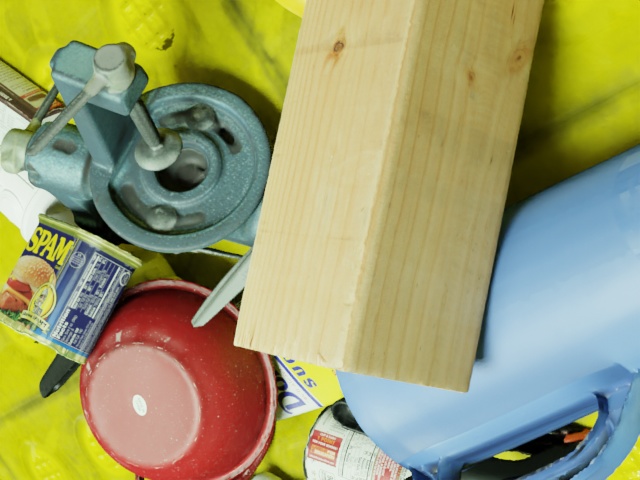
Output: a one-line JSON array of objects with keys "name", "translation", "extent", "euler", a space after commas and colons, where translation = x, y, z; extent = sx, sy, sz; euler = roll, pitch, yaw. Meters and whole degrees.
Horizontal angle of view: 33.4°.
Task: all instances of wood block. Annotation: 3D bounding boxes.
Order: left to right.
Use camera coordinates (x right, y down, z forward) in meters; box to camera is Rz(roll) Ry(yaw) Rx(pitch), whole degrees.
[{"name": "wood block", "translation": [0.035, -0.035, 0.543], "extent": [0.091, 0.090, 0.206], "euler": [6, 83, 51]}]

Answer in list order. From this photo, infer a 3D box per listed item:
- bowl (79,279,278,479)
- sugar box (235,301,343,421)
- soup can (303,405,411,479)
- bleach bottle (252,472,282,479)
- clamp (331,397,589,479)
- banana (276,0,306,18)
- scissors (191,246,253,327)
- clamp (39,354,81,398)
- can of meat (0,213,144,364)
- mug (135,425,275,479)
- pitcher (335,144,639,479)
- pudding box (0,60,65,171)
[{"name": "bowl", "translation": [-0.115, 0.111, 0.766], "extent": [0.162, 0.055, 0.162], "euler": [4, 100, 20]}, {"name": "sugar box", "translation": [0.004, 0.067, 0.753], "extent": [0.177, 0.048, 0.093], "euler": [-28, 96, 44]}, {"name": "soup can", "translation": [0.047, 0.160, 0.759], "extent": [0.102, 0.068, 0.068], "euler": [13, 124, 32]}, {"name": "bleach bottle", "translation": [0.019, 0.239, 0.838], "extent": [0.251, 0.068, 0.102], "euler": [18, 126, 33]}, {"name": "clamp", "translation": [0.086, 0.146, 0.676], "extent": [0.171, 0.120, 0.039], "euler": [-1, 130, 10]}, {"name": "banana", "translation": [-0.068, -0.180, 0.662], "extent": [0.198, 0.037, 0.070], "euler": [16, 121, 32]}, {"name": "scissors", "translation": [-0.004, 0.001, 0.655], "extent": [0.096, 0.016, 0.202], "euler": [32, 118, 8]}, {"name": "clamp", "translation": [-0.187, 0.095, 0.933], "extent": [0.165, 0.036, 0.210], "euler": [26, 130, 24]}, {"name": "can of meat", "translation": [-0.185, 0.034, 0.772], "extent": [0.057, 0.084, 0.102], "euler": [33, 170, -37]}, {"name": "mug", "translation": [-0.103, 0.159, 0.854], "extent": [0.082, 0.117, 0.093], "euler": [26, 163, 31]}, {"name": "pitcher", "translation": [0.130, 0.044, 0.572], "extent": [0.243, 0.144, 0.149], "euler": [-32, 91, 43]}, {"name": "pudding box", "translation": [-0.256, -0.082, 0.878], "extent": [0.090, 0.039, 0.114], "euler": [34, 135, 16]}]
